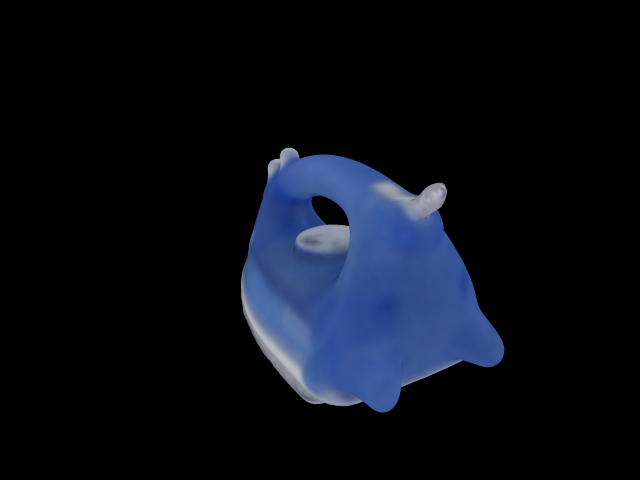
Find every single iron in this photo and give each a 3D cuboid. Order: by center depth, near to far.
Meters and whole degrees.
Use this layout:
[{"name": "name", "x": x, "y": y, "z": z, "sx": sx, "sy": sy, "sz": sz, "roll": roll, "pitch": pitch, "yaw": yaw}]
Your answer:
[{"name": "iron", "x": 0.004, "y": 0.001, "z": 0.400, "sx": 0.119, "sy": 0.141, "sz": 0.257, "roll": -13, "pitch": 26, "yaw": -29}]
